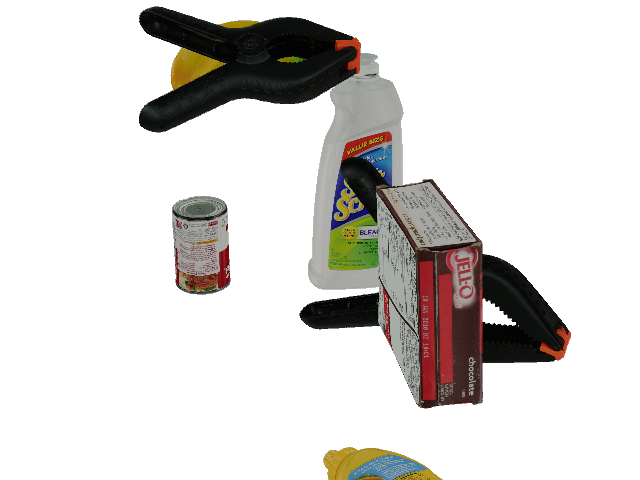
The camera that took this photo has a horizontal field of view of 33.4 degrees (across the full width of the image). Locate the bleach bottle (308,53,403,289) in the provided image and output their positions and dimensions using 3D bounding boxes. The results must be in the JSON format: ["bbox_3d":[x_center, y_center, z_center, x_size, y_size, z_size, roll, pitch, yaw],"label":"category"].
[{"bbox_3d":[0.037,-0.073,1.139,0.102,0.251,0.068,-3,24,-5],"label":"bleach bottle"}]

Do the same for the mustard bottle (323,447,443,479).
[{"bbox_3d":[0.069,0.235,0.966,0.096,0.058,0.192,-17,26,-35],"label":"mustard bottle"}]

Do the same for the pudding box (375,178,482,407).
[{"bbox_3d":[0.058,0.025,0.580,0.039,0.090,0.113,-5,21,-8],"label":"pudding box"}]

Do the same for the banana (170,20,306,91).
[{"bbox_3d":[-0.085,-0.183,1.040,0.070,0.037,0.197,43,38,21],"label":"banana"}]

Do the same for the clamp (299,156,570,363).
[{"bbox_3d":[0.088,0.030,0.802,0.210,0.165,0.036,18,39,15],"label":"clamp"}]

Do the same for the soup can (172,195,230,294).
[{"bbox_3d":[-0.145,0.005,1.297,0.068,0.102,0.068,0,26,0],"label":"soup can"}]

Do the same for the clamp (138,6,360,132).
[{"bbox_3d":[-0.059,-0.140,0.800,0.171,0.120,0.039,-10,-30,-11],"label":"clamp"}]
